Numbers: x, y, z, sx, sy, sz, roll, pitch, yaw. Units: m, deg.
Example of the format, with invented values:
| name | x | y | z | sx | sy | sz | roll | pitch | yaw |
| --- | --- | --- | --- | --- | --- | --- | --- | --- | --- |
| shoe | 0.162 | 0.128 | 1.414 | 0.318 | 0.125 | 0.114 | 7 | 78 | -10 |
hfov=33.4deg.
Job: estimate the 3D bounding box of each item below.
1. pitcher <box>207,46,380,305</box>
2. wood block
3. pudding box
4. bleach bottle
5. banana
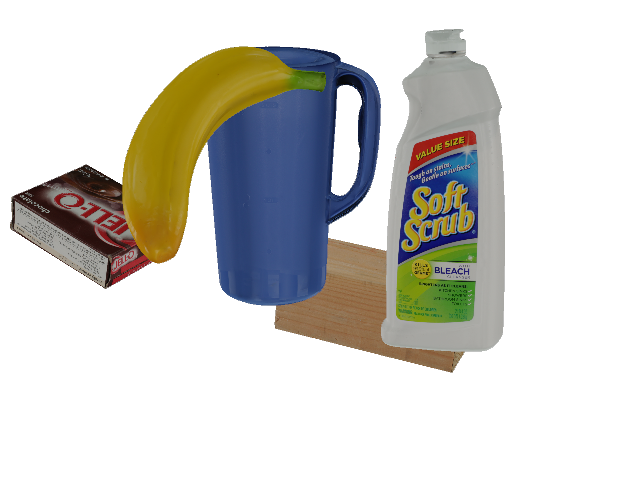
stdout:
| name | x | y | z | sx | sy | sz | roll | pitch | yaw |
| --- | --- | --- | --- | --- | --- | --- | --- | --- | --- |
| pitcher | -0.037 | -0.064 | 1.039 | 0.144 | 0.243 | 0.149 | -13 | 22 | -33 |
| wood block | 0.062 | 0.067 | 1.182 | 0.206 | 0.091 | 0.090 | 13 | 23 | 18 |
| pudding box | -0.190 | -0.014 | 0.899 | 0.114 | 0.039 | 0.089 | 27 | 33 | 22 |
| bleach bottle | 0.095 | -0.040 | 0.852 | 0.103 | 0.251 | 0.068 | 2 | 15 | 21 |
| banana | -0.065 | -0.062 | 0.596 | 0.070 | 0.037 | 0.197 | 19 | 44 | 17 |
